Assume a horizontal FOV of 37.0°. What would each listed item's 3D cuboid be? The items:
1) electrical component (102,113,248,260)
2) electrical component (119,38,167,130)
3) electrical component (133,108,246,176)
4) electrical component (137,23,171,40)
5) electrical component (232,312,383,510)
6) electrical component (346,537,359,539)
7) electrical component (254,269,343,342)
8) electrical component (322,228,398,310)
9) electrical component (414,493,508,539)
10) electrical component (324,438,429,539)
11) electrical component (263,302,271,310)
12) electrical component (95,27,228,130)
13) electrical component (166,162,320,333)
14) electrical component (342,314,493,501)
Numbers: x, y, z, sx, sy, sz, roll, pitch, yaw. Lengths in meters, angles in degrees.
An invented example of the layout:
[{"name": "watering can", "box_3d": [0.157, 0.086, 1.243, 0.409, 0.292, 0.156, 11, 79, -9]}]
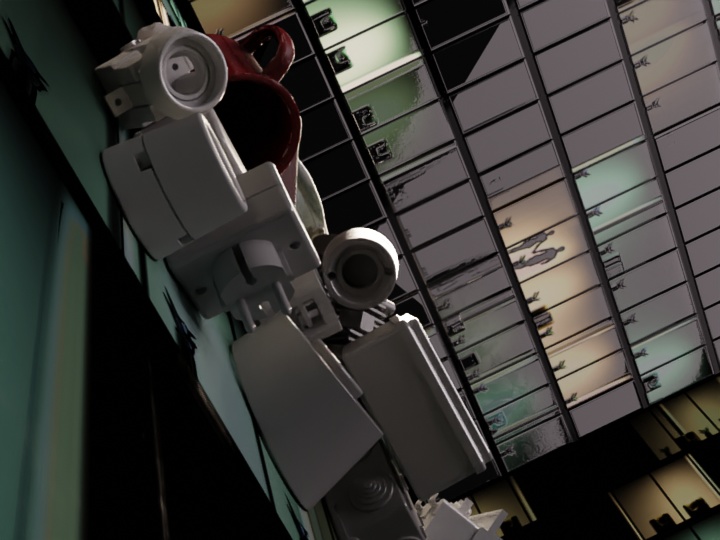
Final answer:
[{"name": "electrical component", "box_3d": [-0.082, -0.039, 0.486, 0.055, 0.047, 0.055, 155, -90, -89]}, {"name": "electrical component", "box_3d": [-0.119, -0.103, 0.631, 0.065, 0.044, 0.044, 60, 0, -11]}, {"name": "electrical component", "box_3d": [-0.084, -0.041, 0.597, 0.065, 0.047, 0.076, 65, -1, -51]}, {"name": "electrical component", "box_3d": [-0.151, -0.159, 0.835, 0.035, 0.035, 0.061, 66, 0, -71]}, {"name": "electrical component", "box_3d": [-0.034, 0.074, 0.599, 0.099, 0.064, 0.099, 51, -4, 5]}, {"name": "electrical component", "box_3d": [0.007, 0.166, 0.576, 0.061, 0.035, 0.035, 62, 1, -33]}, {"name": "electrical component", "box_3d": [-0.056, 0.013, 0.753, 0.089, 0.056, 0.050, -116, -179, -53]}, {"name": "electrical component", "box_3d": [0.000, 0.000, 0.754, 0.047, 0.055, 0.055, -92, 157, -83]}, {"name": "electrical component", "box_3d": [0.058, 0.210, 0.810, 0.063, 0.078, 0.121, 38, -20, 1]}, {"name": "electrical component", "box_3d": [0.009, 0.158, 0.721, 0.099, 0.048, 0.099, -116, -179, -48]}, {"name": "electrical component", "box_3d": [-0.071, 0.000, 0.647, 0.040, 0.040, 0.046, 64, 5, 33]}, {"name": "electrical component", "box_3d": [-0.102, -0.102, 0.570, 0.055, 0.066, 0.048, 4, -54, 50]}, {"name": "electrical component", "box_3d": [-0.055, -0.002, 0.524, 0.047, 0.066, 0.076, 65, -1, -49]}, {"name": "electrical component", "box_3d": [0.035, 0.089, 0.727, 0.108, 0.056, 0.109, 61, -1, 0]}]
